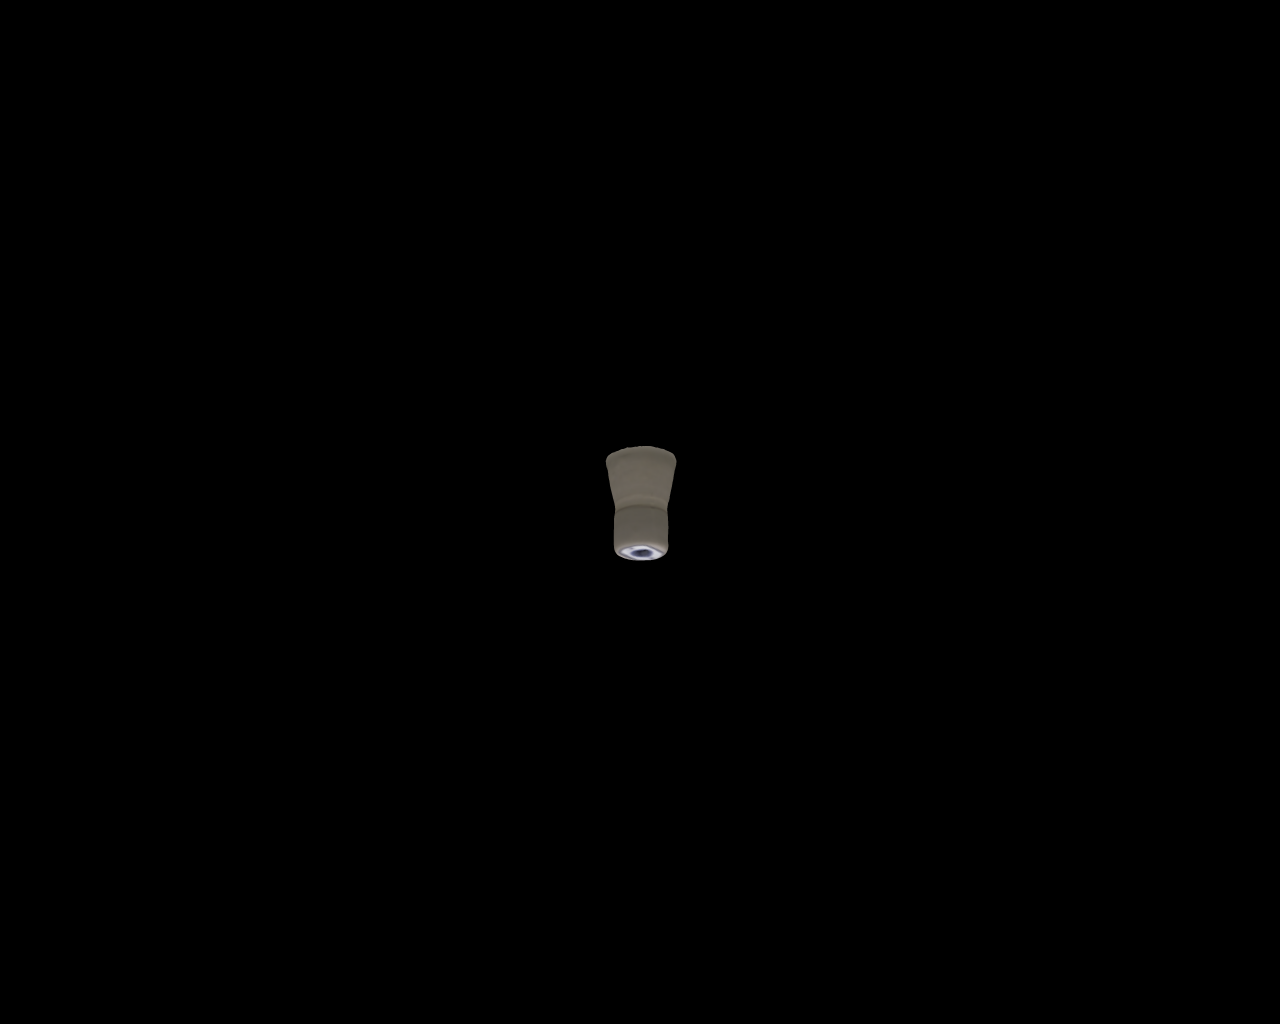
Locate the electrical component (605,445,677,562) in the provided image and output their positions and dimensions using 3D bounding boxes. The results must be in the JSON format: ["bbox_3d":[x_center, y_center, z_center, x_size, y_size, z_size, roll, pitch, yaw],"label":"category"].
[{"bbox_3d":[0.001,-0.003,0.650,0.044,0.065,0.044,0,-22,0],"label":"electrical component"}]
